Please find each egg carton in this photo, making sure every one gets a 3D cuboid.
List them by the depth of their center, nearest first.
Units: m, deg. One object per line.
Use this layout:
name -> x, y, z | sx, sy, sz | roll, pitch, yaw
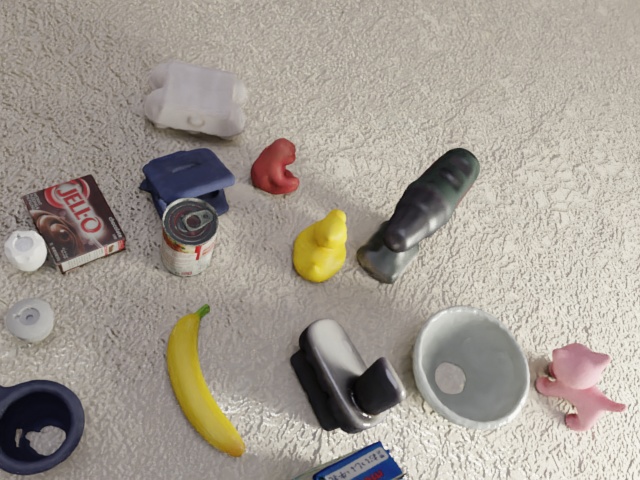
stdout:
egg carton -> -0.185, -0.208, 0.863 | 0.150, 0.069, 0.107 | 7, 62, -14

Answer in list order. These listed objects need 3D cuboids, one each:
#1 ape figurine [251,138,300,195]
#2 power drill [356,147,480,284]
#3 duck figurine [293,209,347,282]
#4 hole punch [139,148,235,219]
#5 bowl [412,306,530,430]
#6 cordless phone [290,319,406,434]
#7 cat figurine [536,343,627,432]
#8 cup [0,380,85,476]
ape figurine -> -0.060, -0.114, 0.841 | 0.076, 0.092, 0.078 | 0, 64, -17
power drill -> 0.128, -0.023, 0.786 | 0.075, 0.208, 0.230 | 39, 59, 5
duck figurine -> 0.007, 0.003, 0.806 | 0.077, 0.086, 0.105 | 26, 59, -3
hole punch -> -0.183, -0.082, 0.786 | 0.109, 0.091, 0.101 | -22, 72, -26
bowl -> 0.192, 0.179, 0.780 | 0.168, 0.074, 0.167 | 7, 62, -14
cordless phone -> 0.042, 0.149, 0.683 | 0.094, 0.185, 0.147 | -25, 73, -27
cat figurine -> 0.368, 0.197, 0.801 | 0.067, 0.117, 0.127 | -37, 79, -29
cup -> -0.304, 0.195, 0.602 | 0.117, 0.095, 0.092 | 36, 59, 3
